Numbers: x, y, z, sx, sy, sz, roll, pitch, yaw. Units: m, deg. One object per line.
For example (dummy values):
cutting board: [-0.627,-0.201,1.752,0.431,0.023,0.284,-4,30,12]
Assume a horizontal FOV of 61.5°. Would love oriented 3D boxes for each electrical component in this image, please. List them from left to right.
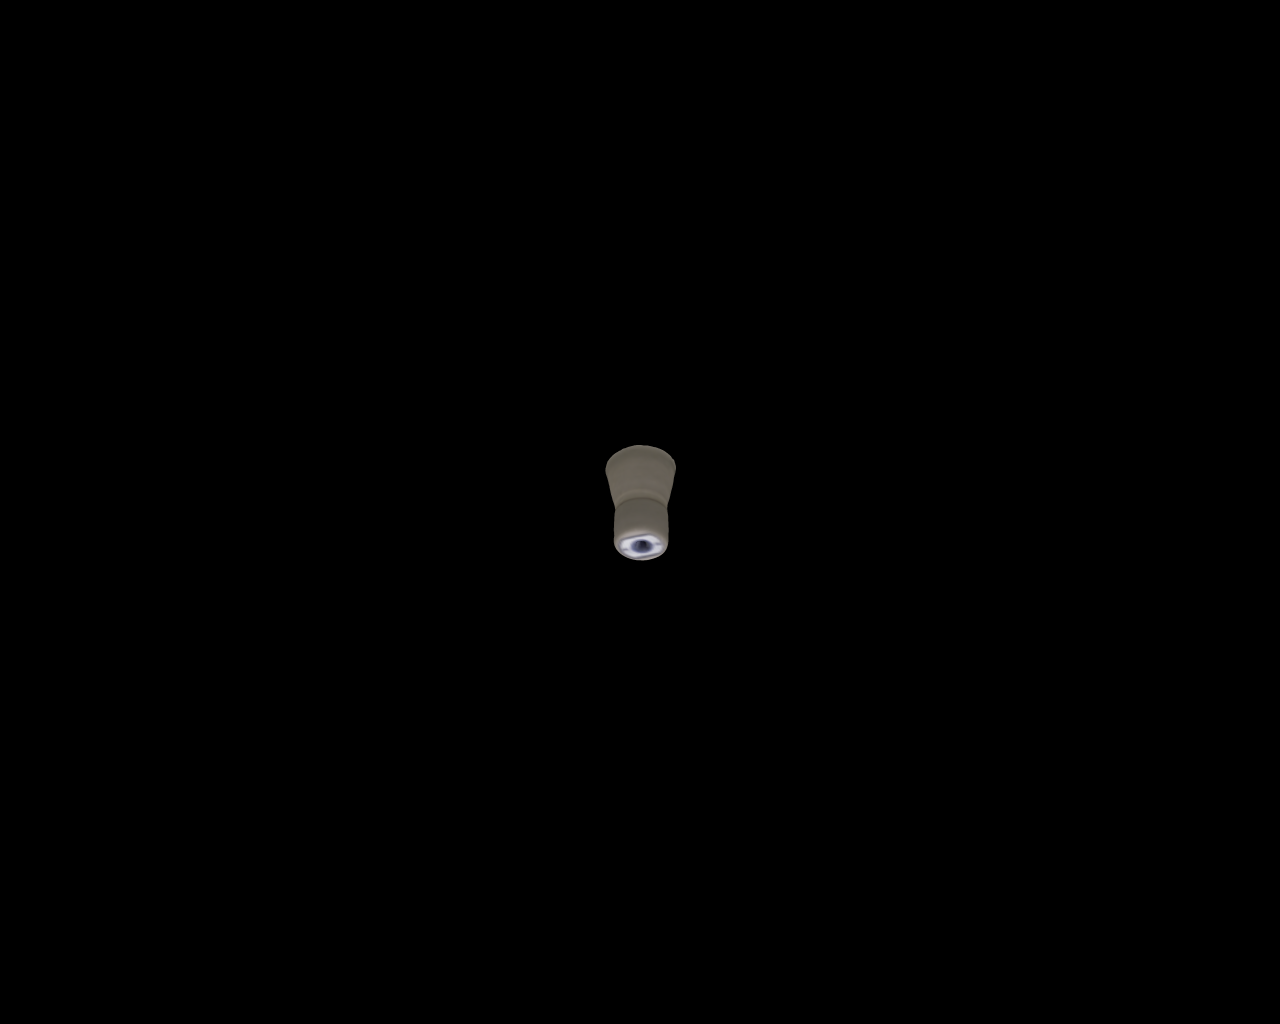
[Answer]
electrical component: [0.001,-0.003,0.650,0.044,0.065,0.044,0,-38,0]
